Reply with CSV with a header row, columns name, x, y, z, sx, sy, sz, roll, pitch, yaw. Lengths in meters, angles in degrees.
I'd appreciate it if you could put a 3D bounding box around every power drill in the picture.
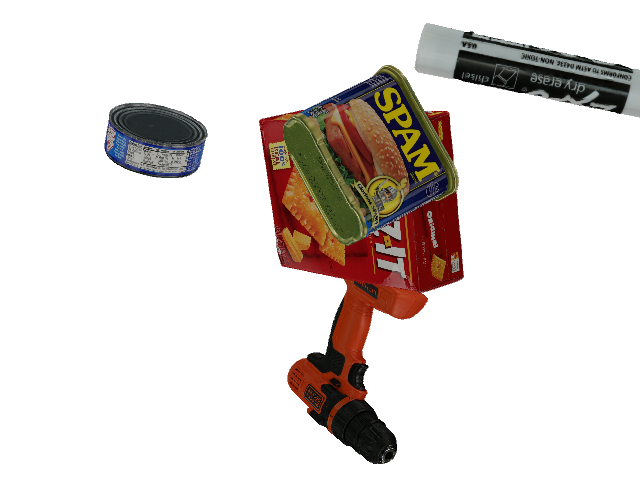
name,x,y,z,sx,sy,sz,roll,pitch,yaw
power drill,0.048,0.130,1.178,0.057,0.188,0.185,13,16,-41

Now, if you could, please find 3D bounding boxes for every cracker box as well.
name,x,y,z,sx,sy,sz,roll,pitch,yaw
cracker box,0.036,-0.045,1.062,0.071,0.164,0.214,-18,17,-37

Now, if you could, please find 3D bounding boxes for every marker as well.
name,x,y,z,sx,sy,sz,roll,pitch,yaw
marker,0.096,-0.060,0.400,0.121,0.020,0.020,13,2,8

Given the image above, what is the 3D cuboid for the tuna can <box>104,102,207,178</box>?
name,x,y,z,sx,sy,sz,roll,pitch,yaw
tuna can,-0.143,-0.087,0.925,0.086,0.034,0.086,13,26,-6

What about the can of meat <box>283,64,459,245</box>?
name,x,y,z,sx,sy,sz,roll,pitch,yaw
can of meat,0.033,-0.058,0.742,0.083,0.102,0.058,-28,-1,-22
